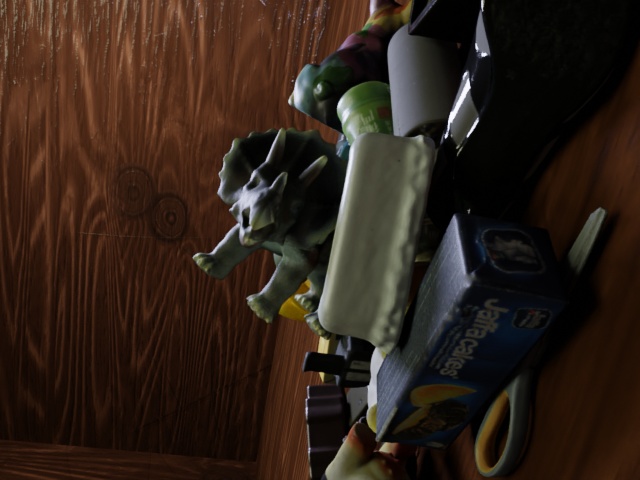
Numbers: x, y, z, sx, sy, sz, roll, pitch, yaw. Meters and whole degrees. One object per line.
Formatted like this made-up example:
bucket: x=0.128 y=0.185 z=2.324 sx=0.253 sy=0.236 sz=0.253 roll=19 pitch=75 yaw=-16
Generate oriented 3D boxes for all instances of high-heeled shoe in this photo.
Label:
high-heeled shoe: x=0.136 y=-0.113 z=0.372 sx=0.145 sy=0.086 sz=0.248 roll=-46 pitch=-24 yaw=-72

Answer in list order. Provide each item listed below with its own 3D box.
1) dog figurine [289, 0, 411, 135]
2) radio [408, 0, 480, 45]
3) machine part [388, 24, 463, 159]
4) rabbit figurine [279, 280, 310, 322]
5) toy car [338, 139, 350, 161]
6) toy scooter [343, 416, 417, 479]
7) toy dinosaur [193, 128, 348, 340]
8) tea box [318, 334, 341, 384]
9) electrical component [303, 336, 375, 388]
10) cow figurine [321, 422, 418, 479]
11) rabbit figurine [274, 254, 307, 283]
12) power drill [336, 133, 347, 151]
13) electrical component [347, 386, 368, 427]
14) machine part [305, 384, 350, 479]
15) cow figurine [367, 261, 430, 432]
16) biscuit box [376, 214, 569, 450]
dog figurine: x=0.064 y=-0.258 z=0.743 sx=0.219 sy=0.109 sz=0.191 roll=-64 pitch=-20 yaw=15
radio: x=0.140 y=-0.256 z=0.427 sx=0.229 sy=0.073 sz=0.131 roll=-164 pitch=81 yaw=-82
machine part: x=0.109 y=-0.145 z=0.542 sx=0.079 sy=0.079 sz=0.243 roll=107 pitch=169 yaw=-52
rabbit figurine: x=0.006 y=0.092 z=0.932 sx=0.121 sy=0.162 sz=0.173 roll=-60 pitch=38 yaw=41
toy car: x=0.082 y=-0.104 z=0.690 sx=0.103 sy=0.109 sz=0.162 roll=-55 pitch=3 yaw=21
toy scooter: x=0.049 y=0.264 z=0.566 sx=0.135 sy=0.075 sz=0.183 roll=-123 pitch=47 yaw=-76
toy dinosaur: x=0.005 y=0.002 z=0.616 sx=0.192 sy=0.131 sz=0.404 roll=-53 pitch=-32 yaw=8
tea box: x=0.041 y=0.127 z=0.827 sx=0.098 sy=0.068 sz=0.169 roll=-165 pitch=83 yaw=-83
electrical component: x=0.040 y=0.134 z=0.621 sx=0.048 sy=0.119 sz=0.074 roll=-91 pitch=9 yaw=-51
cow figurine: x=0.053 y=0.259 z=0.413 sx=0.127 sy=0.085 sz=0.195 roll=-58 pitch=37 yaw=27
rabbit figurine: x=-0.002 y=-0.020 z=0.764 sx=0.170 sy=0.159 sz=0.121 roll=-41 pitch=0 yaw=-19
power drill: x=0.063 y=-0.150 z=0.925 sx=0.207 sy=0.086 sz=0.232 roll=-176 pitch=93 yaw=-79
electrical component: x=0.063 y=0.201 z=0.671 sx=0.102 sy=0.045 sz=0.078 roll=-95 pitch=29 yaw=-59
machine part: x=0.019 y=0.280 z=0.709 sx=0.179 sy=0.056 sz=0.179 roll=-9 pitch=-89 yaw=-86
cow figurine: x=0.086 y=0.098 z=0.518 sx=0.098 sy=0.068 sz=0.167 roll=-90 pitch=9 yaw=-82
biscuit box: x=0.091 y=0.074 z=0.372 sx=0.202 sy=0.059 sz=0.063 roll=104 pitch=175 yaw=-46
